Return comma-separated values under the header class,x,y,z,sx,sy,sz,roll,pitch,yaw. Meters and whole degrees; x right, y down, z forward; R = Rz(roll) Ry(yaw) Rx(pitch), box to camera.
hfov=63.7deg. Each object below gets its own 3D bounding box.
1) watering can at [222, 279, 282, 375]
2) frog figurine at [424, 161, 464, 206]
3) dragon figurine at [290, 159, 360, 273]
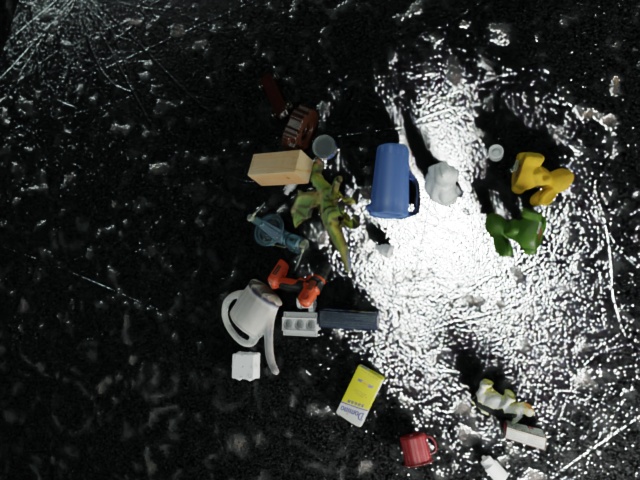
class,x,y,z,sx,sy,sz,roll,pitch,yaw
watering can,-0.208,0.279,1.779,0.352,0.103,0.223,37,97,33
frog figurine,0.386,-0.179,1.630,0.122,0.159,0.139,-18,79,17
dragon figurine,0.005,-0.090,1.792,0.242,0.122,0.413,-5,79,35
